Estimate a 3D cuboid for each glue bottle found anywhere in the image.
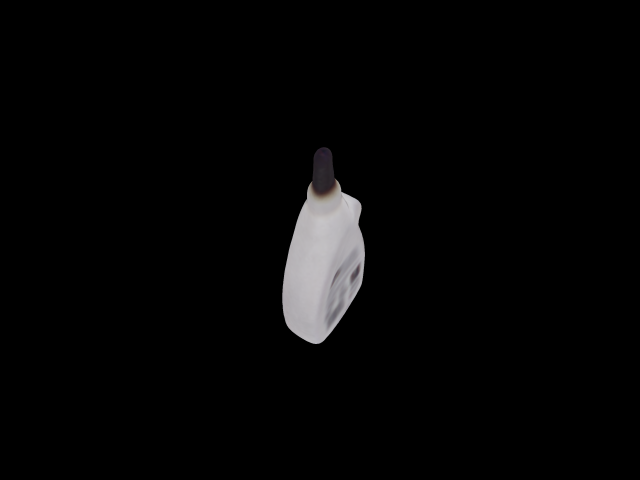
[{"bbox_3d":[0.004,0.001,0.400,0.037,0.173,0.078,27,57,20],"label":"glue bottle"}]
